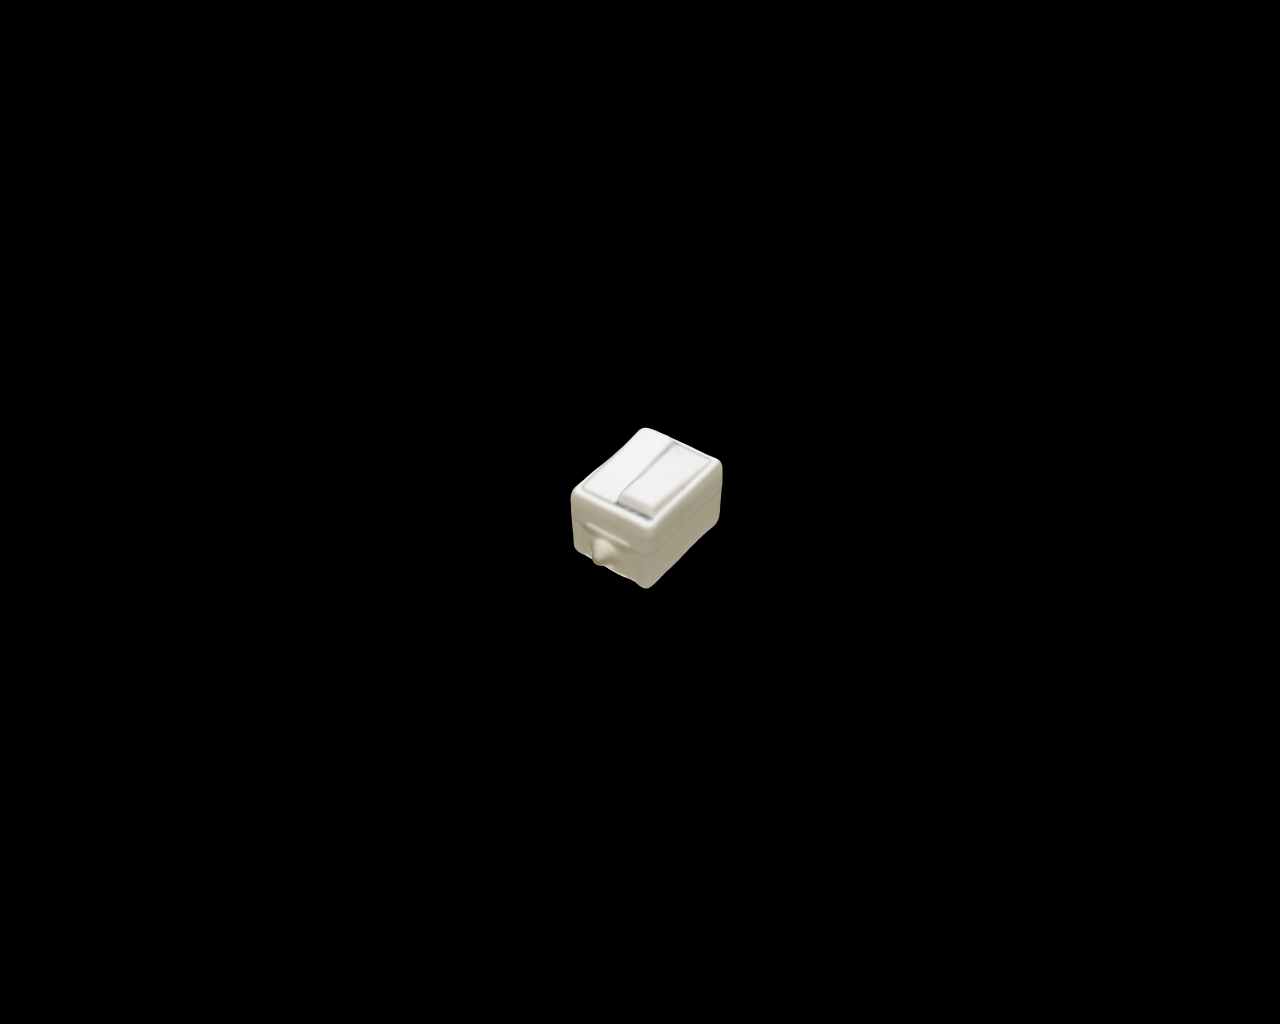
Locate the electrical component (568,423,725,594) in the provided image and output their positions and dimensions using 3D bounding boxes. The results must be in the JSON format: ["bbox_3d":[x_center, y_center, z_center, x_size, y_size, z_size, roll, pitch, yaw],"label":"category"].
[{"bbox_3d":[0.001,-0.003,0.650,0.062,0.061,0.096,27,50,26],"label":"electrical component"}]
